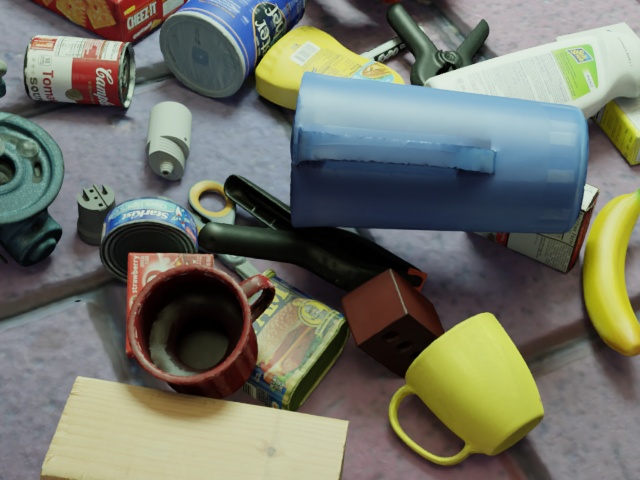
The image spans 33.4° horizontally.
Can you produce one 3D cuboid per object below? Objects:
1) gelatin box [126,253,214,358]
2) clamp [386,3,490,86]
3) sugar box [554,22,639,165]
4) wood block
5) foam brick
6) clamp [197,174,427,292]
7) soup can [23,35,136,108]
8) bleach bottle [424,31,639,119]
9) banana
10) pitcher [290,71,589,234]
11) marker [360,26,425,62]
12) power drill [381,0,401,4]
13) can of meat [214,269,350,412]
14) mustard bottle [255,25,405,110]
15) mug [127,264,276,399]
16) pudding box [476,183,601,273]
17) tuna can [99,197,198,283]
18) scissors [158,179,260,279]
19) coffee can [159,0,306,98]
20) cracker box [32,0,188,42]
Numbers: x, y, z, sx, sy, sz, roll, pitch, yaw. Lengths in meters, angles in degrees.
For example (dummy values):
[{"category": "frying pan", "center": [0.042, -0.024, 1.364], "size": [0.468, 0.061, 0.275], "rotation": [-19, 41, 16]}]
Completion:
[{"category": "gelatin box", "center": [-0.128, 0.057, 0.912], "size": [0.073, 0.030, 0.089], "rotation": [1, 75, -5]}, {"category": "clamp", "center": [0.125, -0.194, 1.164], "size": [0.120, 0.039, 0.171], "rotation": [11, 50, -2]}, {"category": "sugar box", "center": [0.332, -0.161, 1.151], "size": [0.093, 0.048, 0.176], "rotation": [-14, 47, -14]}, {"category": "wood block", "center": [-0.089, 0.176, 0.790], "size": [0.206, 0.090, 0.090], "rotation": [9, 47, 5]}, {"category": "foam brick", "center": [0.064, 0.070, 0.893], "size": [0.053, 0.078, 0.051], "rotation": [-34, 47, 19]}, {"category": "clamp", "center": [-0.006, 0.001, 0.963], "size": [0.210, 0.036, 0.164], "rotation": [19, 21, -10]}, {"category": "soup can", "center": [-0.249, -0.176, 1.111], "size": [0.102, 0.068, 0.068], "rotation": [5, 48, 1]}, {"category": "bleach bottle", "center": [0.235, -0.148, 1.081], "size": [0.250, 0.068, 0.102], "rotation": [-16, 79, -8]}, {"category": "banana", "center": [0.267, 0.027, 0.965], "size": [0.037, 0.070, 0.197], "rotation": [27, 54, -15]}, {"category": "pitcher", "center": [0.095, -0.067, 0.890], "size": [0.243, 0.145, 0.149], "rotation": [5, 46, 5]}, {"category": "marker", "center": [0.069, -0.210, 1.194], "size": [0.121, 0.020, 0.020], "rotation": [-30, 56, -27]}, {"category": "power drill", "center": [-0.013, -0.321, 1.182], "size": [0.188, 0.184, 0.057], "rotation": [20, 88, 39]}, {"category": "can of meat", "center": [-0.034, 0.087, 0.893], "size": [0.084, 0.057, 0.102], "rotation": [29, 59, 18]}, {"category": "mustard bottle", "center": [0.032, -0.151, 1.112], "size": [0.192, 0.058, 0.096], "rotation": [31, 58, 23]}, {"category": "mug", "center": [-0.083, 0.069, 0.821], "size": [0.117, 0.081, 0.093], "rotation": [-39, 69, -10]}, {"category": "pudding box", "center": [0.195, -0.029, 0.992], "size": [0.114, 0.090, 0.039], "rotation": [24, 52, 18]}, {"category": "tuna can", "center": [-0.151, 0.002, 0.945], "size": [0.086, 0.086, 0.034], "rotation": [-1, 47, -4]}, {"category": "scissors", "center": [-0.074, 0.003, 0.997], "size": [0.202, 0.016, 0.096], "rotation": [28, 52, 20]}, {"category": "coffee can", "center": [-0.093, -0.234, 1.150], "size": [0.103, 0.103, 0.140], "rotation": [23, 50, 16]}, {"category": "cracker box", "center": [-0.253, -0.326, 1.243], "size": [0.214, 0.072, 0.164], "rotation": [30, 52, 22]}]
